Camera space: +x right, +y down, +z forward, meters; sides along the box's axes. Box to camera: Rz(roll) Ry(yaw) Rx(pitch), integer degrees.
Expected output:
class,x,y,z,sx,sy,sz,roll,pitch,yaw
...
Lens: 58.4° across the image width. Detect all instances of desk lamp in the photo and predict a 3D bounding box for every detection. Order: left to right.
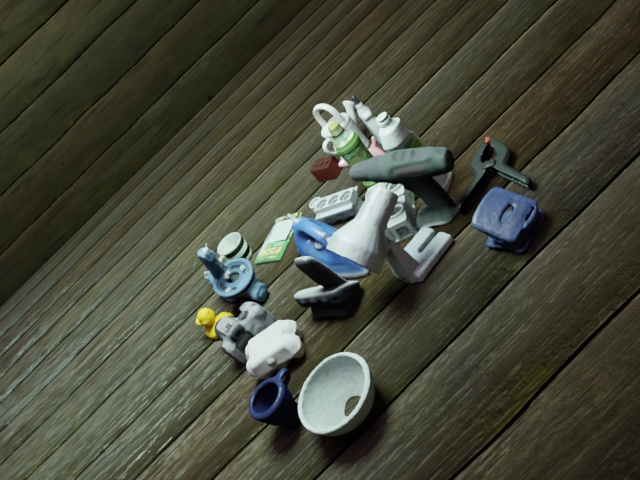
class,x,y,z,sx,sy,sz,roll,pitch,yaw
desk lamp,0.139,0.001,1.199,0.203,0.214,0.117,-51,33,-10

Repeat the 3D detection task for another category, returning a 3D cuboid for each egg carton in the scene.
class,x,y,z,sx,sy,sz,roll,pitch,yaw
egg carton,-0.106,0.255,1.320,0.150,0.070,0.107,-36,33,13

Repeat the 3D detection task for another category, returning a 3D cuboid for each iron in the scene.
class,x,y,z,sx,sy,sz,roll,pitch,yaw
iron,0.013,0.005,1.405,0.119,0.142,0.257,-50,32,-9

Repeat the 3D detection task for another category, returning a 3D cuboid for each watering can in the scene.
class,x,y,z,sx,sy,sz,roll,pitch,yaw
watering can,0.055,-0.337,1.701,0.100,0.195,0.173,-17,41,36

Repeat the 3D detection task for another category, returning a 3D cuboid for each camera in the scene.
class,x,y,z,sx,sy,sz,roll,pitch,yaw
camera,-0.208,0.218,1.447,0.136,0.101,0.143,12,62,53

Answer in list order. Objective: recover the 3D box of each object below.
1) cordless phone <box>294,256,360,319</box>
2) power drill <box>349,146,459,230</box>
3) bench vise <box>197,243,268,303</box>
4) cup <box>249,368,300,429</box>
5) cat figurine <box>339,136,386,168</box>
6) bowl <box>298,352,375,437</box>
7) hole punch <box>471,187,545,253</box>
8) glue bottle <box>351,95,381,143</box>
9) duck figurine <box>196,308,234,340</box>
class,x,y,z,sx,sy,sz,roll,pitch,yaw
cordless phone,-0.012,0.093,1.290,0.147,0.185,0.094,-15,42,38
power drill,0.206,-0.118,1.266,0.228,0.209,0.075,-17,41,37
bench vise,-0.271,0.098,1.542,0.206,0.220,0.121,-17,41,37
cup,-0.078,0.332,1.175,0.091,0.095,0.118,0,53,48
cat figurine,0.115,-0.235,1.590,0.127,0.118,0.067,-35,33,15
bowl,0.044,0.304,1.089,0.167,0.075,0.167,-29,35,23
hole punch,0.365,-0.042,1.111,0.100,0.091,0.109,11,62,53
glue bottle,0.141,-0.347,1.636,0.037,0.174,0.078,-40,32,7
duck figurine,-0.290,0.217,1.555,0.104,0.086,0.077,-24,37,29
